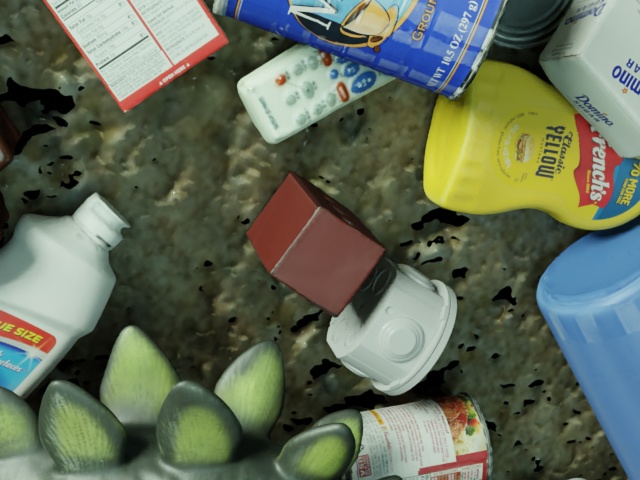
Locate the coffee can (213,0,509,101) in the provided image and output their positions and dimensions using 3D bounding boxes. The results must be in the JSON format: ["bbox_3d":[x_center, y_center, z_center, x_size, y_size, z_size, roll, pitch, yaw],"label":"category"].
[{"bbox_3d":[0.025,-0.146,0.572,0.140,0.103,0.103,19,103,-6],"label":"coffee can"}]

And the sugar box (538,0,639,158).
[{"bbox_3d":[0.211,-0.146,0.651,0.093,0.048,0.176,42,75,-24],"label":"sugar box"}]

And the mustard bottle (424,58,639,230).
[{"bbox_3d":[0.167,-0.056,0.691,0.191,0.058,0.096,7,101,-20],"label":"mustard bottle"}]

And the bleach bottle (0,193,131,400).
[{"bbox_3d":[-0.215,0.065,0.617,0.251,0.068,0.102,-45,115,0],"label":"bleach bottle"}]

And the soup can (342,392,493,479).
[{"bbox_3d":[0.057,0.145,0.723,0.102,0.068,0.068,-8,111,-14],"label":"soup can"}]

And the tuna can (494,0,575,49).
[{"bbox_3d":[0.119,-0.162,0.652,0.086,0.034,0.086,-5,110,-15],"label":"tuna can"}]

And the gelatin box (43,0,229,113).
[{"bbox_3d":[-0.106,-0.129,0.598,0.073,0.030,0.089,-35,115,-1],"label":"gelatin box"}]

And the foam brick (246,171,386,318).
[{"bbox_3d":[-0.004,0.001,0.648,0.053,0.078,0.051,34,98,-24],"label":"foam brick"}]

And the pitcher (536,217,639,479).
[{"bbox_3d":[0.254,0.101,0.736,0.145,0.149,0.243,-32,106,4],"label":"pitcher"}]
